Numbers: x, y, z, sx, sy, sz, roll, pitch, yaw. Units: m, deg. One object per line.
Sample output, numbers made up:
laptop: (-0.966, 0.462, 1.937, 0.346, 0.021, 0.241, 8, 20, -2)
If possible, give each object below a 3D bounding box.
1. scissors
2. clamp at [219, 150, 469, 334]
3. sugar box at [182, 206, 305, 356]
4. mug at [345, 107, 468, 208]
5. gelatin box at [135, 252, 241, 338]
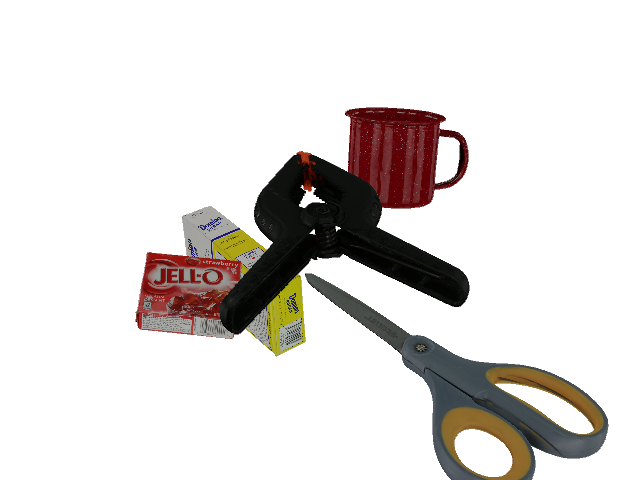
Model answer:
scissors: (0.050, 0.075, 0.569, 0.202, 0.016, 0.096, 20, 42, 28)
clamp: (0.013, -0.005, 0.767, 0.164, 0.036, 0.210, -2, 32, -1)
sugar box: (-0.085, 0.041, 1.161, 0.048, 0.093, 0.176, -23, 40, -27)
mug: (0.079, -0.076, 0.992, 0.117, 0.081, 0.093, 2, 14, -2)
gelatin box: (-0.119, 0.049, 0.969, 0.089, 0.073, 0.030, 6, -45, -5)
